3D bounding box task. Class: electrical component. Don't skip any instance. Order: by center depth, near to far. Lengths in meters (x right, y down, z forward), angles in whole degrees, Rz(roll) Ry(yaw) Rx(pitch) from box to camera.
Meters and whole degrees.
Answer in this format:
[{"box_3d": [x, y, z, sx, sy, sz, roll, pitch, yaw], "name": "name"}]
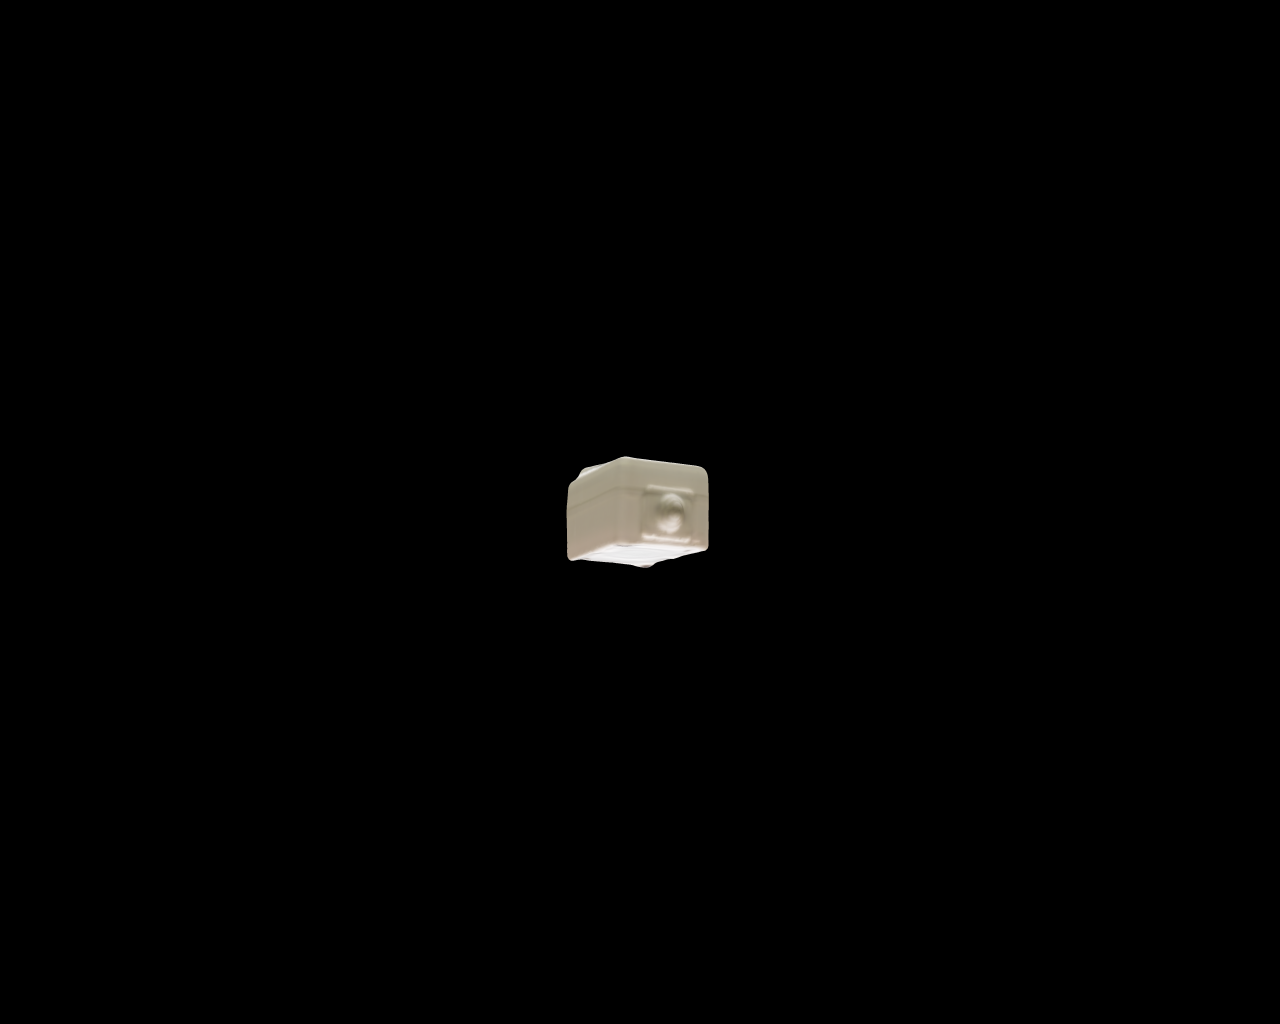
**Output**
[{"box_3d": [0.001, -0.003, 0.650, 0.062, 0.061, 0.096, 6, -13, -27], "name": "electrical component"}]
